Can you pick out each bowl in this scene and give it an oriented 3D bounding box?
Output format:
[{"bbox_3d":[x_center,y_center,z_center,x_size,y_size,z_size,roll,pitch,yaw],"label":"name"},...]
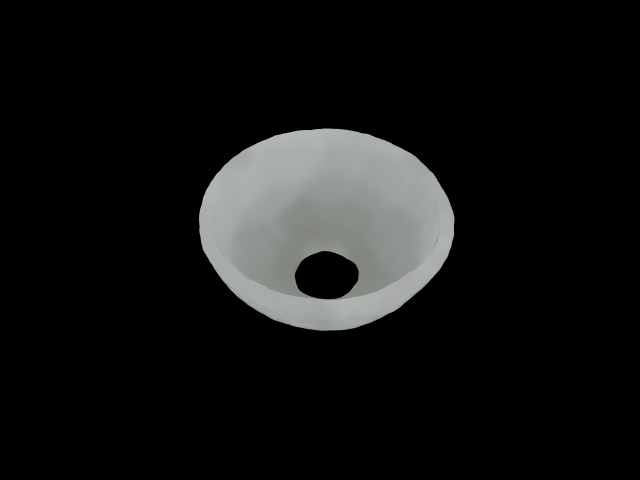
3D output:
[{"bbox_3d":[0.004,0.001,0.400,0.167,0.075,0.167,0,49,0],"label":"bowl"}]
